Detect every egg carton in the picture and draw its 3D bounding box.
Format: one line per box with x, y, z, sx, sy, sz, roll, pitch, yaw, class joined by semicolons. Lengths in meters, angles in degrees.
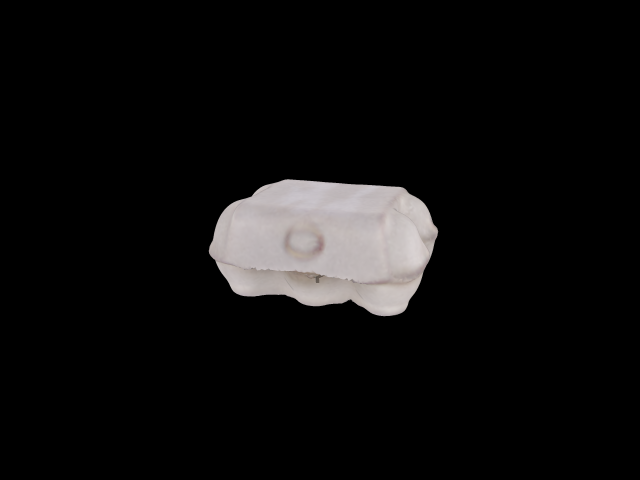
0.004;0.001;0.400;0.150;0.069;0.107;6;19;16;egg carton
